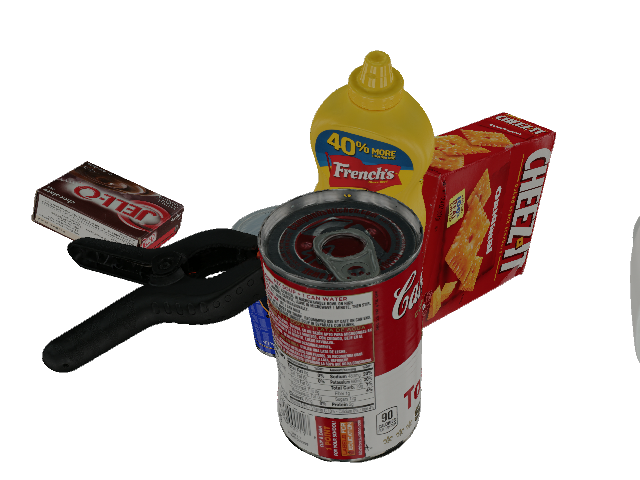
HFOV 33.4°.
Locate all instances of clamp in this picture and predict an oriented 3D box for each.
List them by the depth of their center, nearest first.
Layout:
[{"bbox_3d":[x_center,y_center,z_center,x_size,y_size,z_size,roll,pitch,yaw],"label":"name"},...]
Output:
[{"bbox_3d":[-0.107,0.036,0.717,0.172,0.120,0.039,-7,-43,16],"label":"clamp"}]

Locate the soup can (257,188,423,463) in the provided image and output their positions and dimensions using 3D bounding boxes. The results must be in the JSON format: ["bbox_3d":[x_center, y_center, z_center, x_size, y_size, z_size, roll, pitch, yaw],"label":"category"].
[{"bbox_3d":[0.010,0.038,0.463,0.068,0.102,0.068,-2,35,2],"label":"soup can"}]

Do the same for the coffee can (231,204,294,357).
[{"bbox_3d":[-0.035,0.044,1.175,0.103,0.140,0.103,-9,24,4],"label":"coffee can"}]

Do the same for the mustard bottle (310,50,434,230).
[{"bbox_3d":[0.040,-0.067,0.834,0.096,0.058,0.192,17,-40,14],"label":"mustard bottle"}]

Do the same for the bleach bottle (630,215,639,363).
[{"bbox_3d":[0.276,0.020,0.766,0.103,0.068,0.250,6,20,15],"label":"bleach bottle"}]

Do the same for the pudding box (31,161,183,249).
[{"bbox_3d":[-0.198,-0.026,1.001,0.113,0.039,0.090,22,27,11],"label":"pudding box"}]

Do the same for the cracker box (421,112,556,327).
[{"bbox_3d":[0.133,-0.020,1.017,0.072,0.164,0.213,27,31,32],"label":"cracker box"}]
